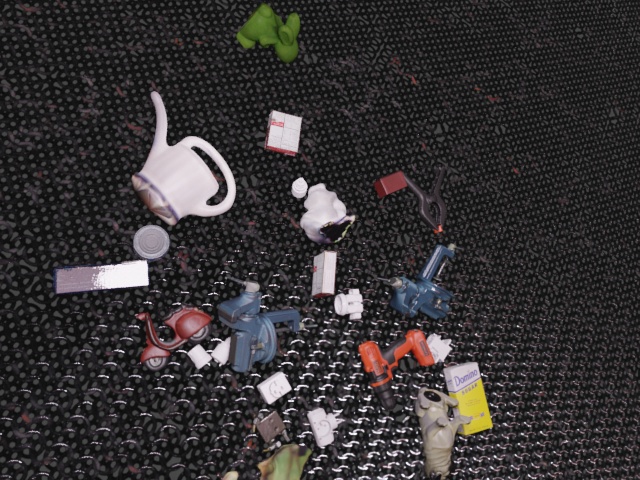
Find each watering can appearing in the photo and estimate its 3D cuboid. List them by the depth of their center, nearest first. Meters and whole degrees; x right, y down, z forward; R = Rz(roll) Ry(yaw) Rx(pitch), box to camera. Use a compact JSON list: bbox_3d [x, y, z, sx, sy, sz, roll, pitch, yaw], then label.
[{"bbox_3d":[-0.368,-0.185,1.276,0.227,0.103,0.347,-43,94,-23],"label":"watering can"}]

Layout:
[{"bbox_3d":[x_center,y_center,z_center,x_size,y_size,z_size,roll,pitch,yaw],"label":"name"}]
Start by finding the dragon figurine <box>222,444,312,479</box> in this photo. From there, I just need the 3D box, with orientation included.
[{"bbox_3d":[-0.054,0.607,1.199,0.410,0.120,0.247,6,68,-19],"label":"dragon figurine"}]

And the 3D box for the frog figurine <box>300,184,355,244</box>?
[{"bbox_3d":[0.004,-0.070,1.400,0.138,0.120,0.162,-29,52,-15],"label":"frog figurine"}]
